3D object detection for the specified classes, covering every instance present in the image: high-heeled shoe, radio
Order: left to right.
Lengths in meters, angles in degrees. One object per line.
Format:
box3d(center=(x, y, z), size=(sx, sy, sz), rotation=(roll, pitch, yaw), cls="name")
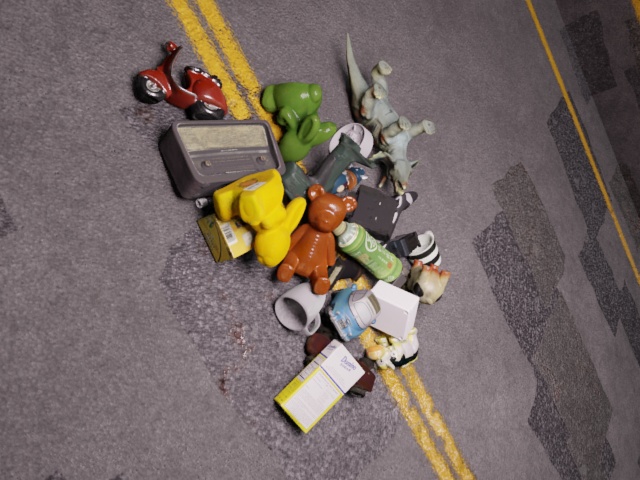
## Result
box3d(center=(-0.185, -0.162, 1.058), size=(0.229, 0.073, 0.131), rotation=(-14, 77, -42), cls="radio")
box3d(center=(0.192, -0.038, 1.384), size=(0.249, 0.086, 0.145), rotation=(-20, 93, -36), cls="high-heeled shoe")

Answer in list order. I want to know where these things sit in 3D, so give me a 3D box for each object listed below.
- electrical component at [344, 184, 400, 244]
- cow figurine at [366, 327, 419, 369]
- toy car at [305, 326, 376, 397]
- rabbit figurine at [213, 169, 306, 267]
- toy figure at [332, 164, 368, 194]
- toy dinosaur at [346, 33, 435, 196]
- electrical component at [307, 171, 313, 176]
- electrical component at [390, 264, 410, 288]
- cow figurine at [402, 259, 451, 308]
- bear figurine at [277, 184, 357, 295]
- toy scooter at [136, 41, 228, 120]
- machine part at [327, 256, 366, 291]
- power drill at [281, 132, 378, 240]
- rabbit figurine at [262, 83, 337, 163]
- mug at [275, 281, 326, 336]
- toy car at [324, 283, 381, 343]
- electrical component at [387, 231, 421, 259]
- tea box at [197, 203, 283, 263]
box3d(center=(0.115, -0.064, 1.289), size=(0.134, 0.058, 0.115), rotation=(17, 65, -3), cls="electrical component")
box3d(center=(0.177, 0.277, 1.313), size=(0.167, 0.068, 0.098), rotation=(-18, 99, -42), cls="cow figurine")
box3d(center=(0.045, 0.275, 1.199), size=(0.202, 0.053, 0.089), rotation=(39, 51, -25), cls="toy car")
box3d(center=(-0.105, -0.037, 1.018), size=(0.162, 0.122, 0.173), rotation=(-41, 121, -50), cls="rabbit figurine")
box3d(center=(0.049, -0.144, 1.292), size=(0.154, 0.058, 0.064), rotation=(-19, 80, -42), cls="toy figure")
box3d(center=(0.148, -0.308, 1.368), size=(0.131, 0.192, 0.405), rotation=(-25, 81, -37), cls="toy dinosaur")
box3d(center=(-0.052, -0.139, 1.224), size=(0.063, 0.021, 0.094), rotation=(54, 51, -19), cls="electrical component")
box3d(center=(0.179, 0.096, 1.335), size=(0.102, 0.078, 0.045), rotation=(-46, 115, -6), cls="electrical component")
box3d(center=(0.252, 0.116, 1.345), size=(0.085, 0.195, 0.127), rotation=(18, 92, -7), cls="cow figurine")
box3d(center=(-0.003, -0.005, 1.120), size=(0.120, 0.195, 0.132), rotation=(22, 24, -9), cls="bear figurine")
box3d(center=(-0.259, -0.307, 1.040), size=(0.184, 0.075, 0.135), rotation=(15, 69, -34), cls="toy scooter")
box3d(center=(0.051, 0.075, 1.244), size=(0.139, 0.039, 0.084), rotation=(-6, 126, -50), cls="machine part")
box3d(center=(0.025, -0.121, 1.192), size=(0.231, 0.207, 0.086), rotation=(43, 9, -37), cls="power drill")
box3d(center=(-0.040, -0.252, 1.191), size=(0.121, 0.159, 0.170), rotation=(1, 95, -52), cls="rabbit figurine")
box3d(center=(-0.028, 0.141, 1.145), size=(0.109, 0.081, 0.107), rotation=(59, 40, -9), cls="mug")
box3d(center=(0.081, 0.155, 1.198), size=(0.109, 0.103, 0.161), rotation=(61, 20, 0), cls="toy car")
box3d(center=(0.197, 0.023, 1.382), size=(0.119, 0.075, 0.047), rotation=(-24, 95, -39), cls="electrical component")
box3d(center=(-0.148, -0.033, 1.081), size=(0.169, 0.068, 0.098), rotation=(-29, 100, -43), cls="tea box")
